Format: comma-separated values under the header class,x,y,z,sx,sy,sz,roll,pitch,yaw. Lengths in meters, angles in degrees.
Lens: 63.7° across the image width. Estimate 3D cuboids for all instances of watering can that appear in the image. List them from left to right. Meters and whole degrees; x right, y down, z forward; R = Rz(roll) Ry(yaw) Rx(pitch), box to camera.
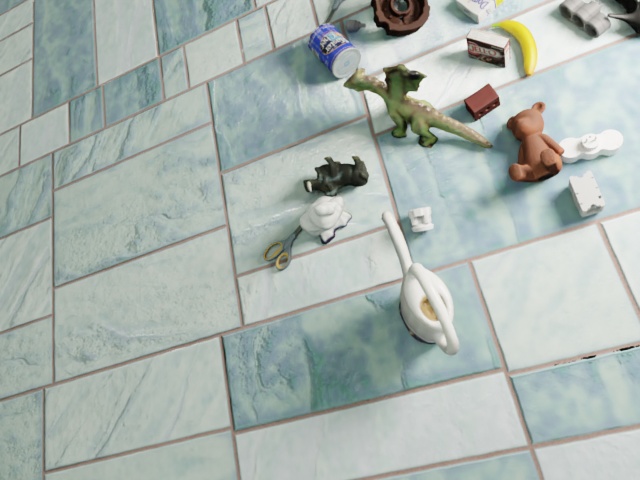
class,x,y,z,sx,sy,sz,roll,pitch,yaw
watering can,0.228,0.111,1.204,0.104,0.220,0.354,-21,64,-5

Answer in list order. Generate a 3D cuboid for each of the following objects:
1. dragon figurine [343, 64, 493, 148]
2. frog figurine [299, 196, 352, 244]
class,x,y,z,sx,sy,sz,roll,pitch,yaw
dragon figurine,0.247,-0.359,1.339,0.413,0.239,0.123,22,80,28
frog figurine,0.004,-0.070,1.384,0.137,0.157,0.125,-26,66,13
